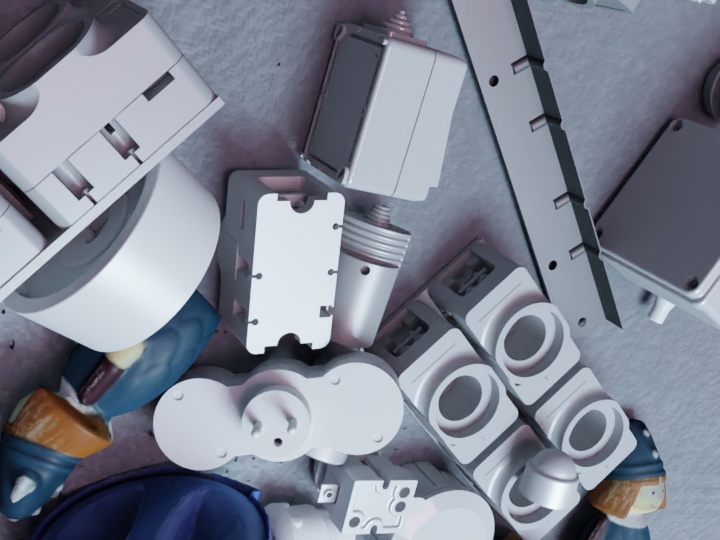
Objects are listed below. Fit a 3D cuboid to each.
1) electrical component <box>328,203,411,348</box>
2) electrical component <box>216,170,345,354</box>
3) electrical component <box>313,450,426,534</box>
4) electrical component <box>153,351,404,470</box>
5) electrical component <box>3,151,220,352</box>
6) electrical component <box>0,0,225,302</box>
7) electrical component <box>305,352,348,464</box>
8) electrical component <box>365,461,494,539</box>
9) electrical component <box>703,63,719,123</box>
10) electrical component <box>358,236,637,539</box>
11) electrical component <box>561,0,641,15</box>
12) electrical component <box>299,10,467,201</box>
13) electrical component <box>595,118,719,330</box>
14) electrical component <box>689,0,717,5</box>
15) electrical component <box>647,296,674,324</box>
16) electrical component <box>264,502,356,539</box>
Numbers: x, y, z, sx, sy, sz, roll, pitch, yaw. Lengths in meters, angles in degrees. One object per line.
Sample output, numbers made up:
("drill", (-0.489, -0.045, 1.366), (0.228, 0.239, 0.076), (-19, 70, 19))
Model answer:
("electrical component", (0.000, 0.000, 0.630), (0.043, 0.043, 0.081), (12, 104, -30))
("electrical component", (-0.046, -0.007, 0.596), (0.050, 0.056, 0.089), (-3, 111, -26))
("electrical component", (0.000, 0.135, 0.677), (0.066, 0.055, 0.048), (6, 107, -29))
("electrical component", (-0.045, 0.080, 0.592), (0.138, 0.073, 0.052), (-6, 96, 1))
("electrical component", (-0.118, -0.011, 0.530), (0.108, 0.108, 0.060), (-50, 130, -1))
("electrical component", (-0.165, -0.048, 0.489), (0.186, 0.105, 0.060), (-43, 123, -6))
("electrical component", (-0.017, 0.083, 0.654), (0.045, 0.045, 0.055), (22, 98, -32))
("electrical component", (0.045, 0.172, 0.718), (0.080, 0.051, 0.080), (-10, 114, -23))
("electrical component", (0.262, -0.115, 0.711), (0.066, 0.055, 0.048), (-16, 116, -21))
("electrical component", (0.098, 0.085, 0.705), (0.105, 0.060, 0.186), (-42, 123, -6))
("electrical component", (0.125, -0.188, 0.614), (0.089, 0.050, 0.055), (27, 95, -33))
("electrical component", (0.017, -0.092, 0.590), (0.061, 0.062, 0.096), (9, 105, -30))
("electrical component", (0.222, -0.031, 0.693), (0.056, 0.109, 0.108), (35, 92, -36))
("electrical component", (0.218, -0.198, 0.664), (0.044, 0.044, 0.065), (19, 105, -32))
("electrical component", (0.221, 0.009, 0.753), (0.035, 0.035, 0.061), (20, 102, -32))
("electrical component", (-0.033, 0.170, 0.683), (0.062, 0.048, 0.048), (2, 109, -35))
